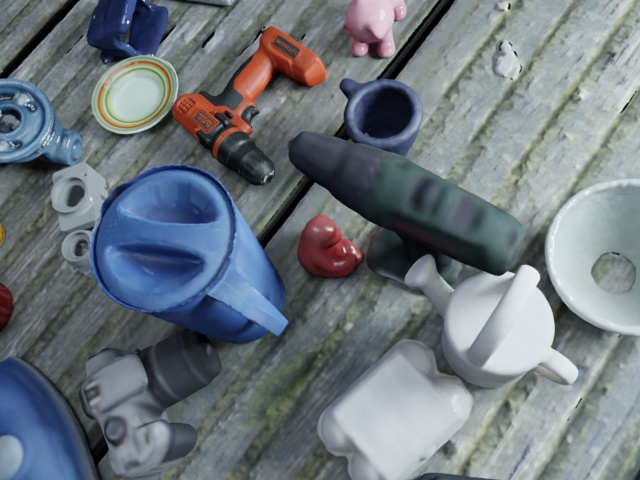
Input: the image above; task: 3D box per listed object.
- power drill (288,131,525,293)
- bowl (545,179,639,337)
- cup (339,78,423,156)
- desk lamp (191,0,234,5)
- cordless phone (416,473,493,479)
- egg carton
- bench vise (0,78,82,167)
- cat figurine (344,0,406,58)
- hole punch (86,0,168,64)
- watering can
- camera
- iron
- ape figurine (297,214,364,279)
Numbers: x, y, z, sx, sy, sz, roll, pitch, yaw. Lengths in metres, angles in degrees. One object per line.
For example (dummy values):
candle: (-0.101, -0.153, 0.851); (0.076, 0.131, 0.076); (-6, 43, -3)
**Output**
power drill: (0.086, -0.017, 0.588); (0.229, 0.209, 0.076); (22, 76, 18)
bowl: (0.317, 0.025, 0.601); (0.167, 0.075, 0.167); (-3, 70, 10)
cup: (0.070, -0.139, 0.696); (0.092, 0.095, 0.117); (-43, 69, -6)
desk lamp: (-0.225, -0.453, 0.801); (0.202, 0.214, 0.118); (14, 74, 15)
cordless phone: (0.136, 0.255, 0.492); (0.147, 0.185, 0.094); (-2, 70, 10)
egg carton: (0.077, 0.182, 0.592); (0.150, 0.069, 0.107); (-43, 68, -6)
bench vise: (-0.448, -0.156, 0.733); (0.207, 0.220, 0.121); (-9, 69, 8)
cat figurine: (0.069, -0.299, 0.741); (0.067, 0.118, 0.128); (9, 72, 14)
hole punch: (-0.290, -0.324, 0.833); (0.101, 0.091, 0.109); (5, 72, 13)
watering can: (0.161, 0.079, 0.547); (0.172, 0.194, 0.101); (12, 73, 15)
camera: (-0.178, 0.166, 0.630); (0.137, 0.101, 0.143); (-30, 68, -1)
iron: (-0.342, 0.230, 0.616); (0.118, 0.142, 0.258); (-31, 68, -1)
ape figurine: (0.006, 0.002, 0.659); (0.076, 0.092, 0.078); (-14, 68, 6)
